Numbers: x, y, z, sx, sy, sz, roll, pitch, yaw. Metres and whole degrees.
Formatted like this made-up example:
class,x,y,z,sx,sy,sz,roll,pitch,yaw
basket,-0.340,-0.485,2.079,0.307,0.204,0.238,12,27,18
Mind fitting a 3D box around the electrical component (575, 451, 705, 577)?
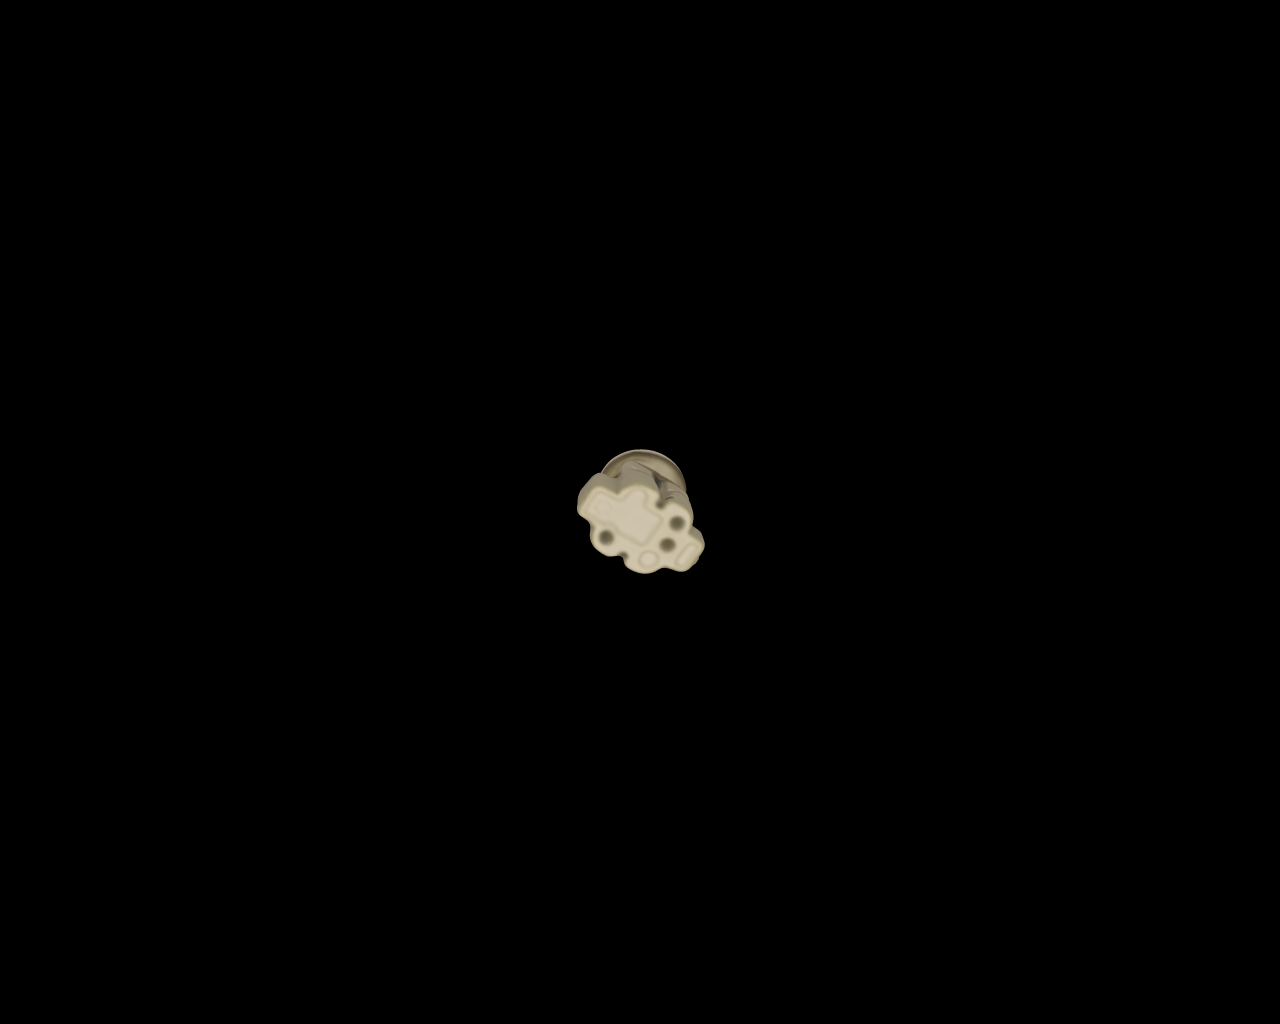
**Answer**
class,x,y,z,sx,sy,sz,roll,pitch,yaw
electrical component,0.001,-0.003,0.650,0.078,0.058,0.057,30,23,-14
